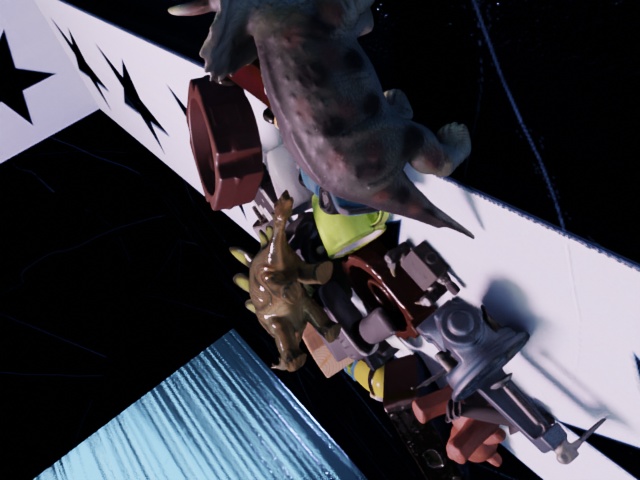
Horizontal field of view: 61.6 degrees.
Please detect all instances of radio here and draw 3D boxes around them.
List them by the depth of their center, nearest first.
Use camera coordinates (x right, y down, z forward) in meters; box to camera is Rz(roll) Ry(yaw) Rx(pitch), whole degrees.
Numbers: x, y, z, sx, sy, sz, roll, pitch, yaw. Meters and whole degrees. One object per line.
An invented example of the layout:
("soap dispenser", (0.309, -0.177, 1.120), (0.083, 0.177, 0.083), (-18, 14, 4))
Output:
("radio", (0.196, 0.333, 0.985), (0.229, 0.073, 0.131), (58, -158, -18))

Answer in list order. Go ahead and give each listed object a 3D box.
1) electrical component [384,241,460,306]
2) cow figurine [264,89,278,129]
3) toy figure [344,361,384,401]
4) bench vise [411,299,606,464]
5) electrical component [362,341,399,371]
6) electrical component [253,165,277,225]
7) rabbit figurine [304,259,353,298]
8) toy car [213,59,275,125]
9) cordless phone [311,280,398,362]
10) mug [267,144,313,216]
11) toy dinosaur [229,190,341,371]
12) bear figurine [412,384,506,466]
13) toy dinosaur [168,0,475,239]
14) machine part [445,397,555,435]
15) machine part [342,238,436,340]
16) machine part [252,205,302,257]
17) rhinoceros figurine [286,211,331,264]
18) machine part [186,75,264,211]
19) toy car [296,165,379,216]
("electrical component", (0.138, 0.046, 0.742), (0.102, 0.045, 0.078), (51, 163, 7))
("cow figurine", (-0.012, -0.186, 0.649), (0.098, 0.068, 0.167), (27, 153, 13))
("toy figure", (0.107, 0.289, 1.212), (0.180, 0.082, 0.089), (39, 159, 44))
("bench vise", (0.216, 0.174, 0.673), (0.241, 0.129, 0.223), (49, 165, 28))
("electrical component", (0.117, 0.216, 1.066), (0.047, 0.075, 0.119), (60, 158, -17))
("electrical component", (-0.093, -0.088, 1.051), (0.115, 0.058, 0.134), (57, 162, -3))
("rabbit figurine", (-0.008, 0.092, 1.083), (0.159, 0.121, 0.170), (34, 148, -8))
("toy car", (-0.097, -0.243, 0.781), (0.202, 0.053, 0.089), (40, 137, 32))
("cordless phone", (0.055, 0.122, 0.889), (0.146, 0.089, 0.184), (55, 157, 9))
("mug", (-0.038, -0.102, 0.875), (0.107, 0.081, 0.109), (65, -170, 4))
("toy dinosaur", (-0.061, 0.107, 0.887), (0.199, 0.105, 0.470), (44, 145, 39))
("bear figurine", (0.232, 0.314, 0.877), (0.120, 0.132, 0.195), (46, 156, 39))
("toy dinosaur", (0.016, -0.123, 0.500), (0.404, 0.192, 0.131), (59, 163, -13))
("machine part", (0.249, 0.247, 0.755), (0.139, 0.039, 0.084), (8, 156, 6))
("machine part", (0.109, 0.078, 0.856), (0.179, 0.056, 0.179), (47, 163, 20))
("machine part", (-0.072, 0.020, 1.169), (0.243, 0.079, 0.079), (58, 162, -17))
("rhinoceros figurine", (-0.002, -0.003, 0.914), (0.073, 0.112, 0.190), (41, 179, -19))
("machine part", (-0.169, -0.169, 0.946), (0.201, 0.087, 0.201), (130, 123, -63))
("toy car", (0.036, -0.099, 0.665), (0.162, 0.109, 0.102), (-132, 38, -52))
